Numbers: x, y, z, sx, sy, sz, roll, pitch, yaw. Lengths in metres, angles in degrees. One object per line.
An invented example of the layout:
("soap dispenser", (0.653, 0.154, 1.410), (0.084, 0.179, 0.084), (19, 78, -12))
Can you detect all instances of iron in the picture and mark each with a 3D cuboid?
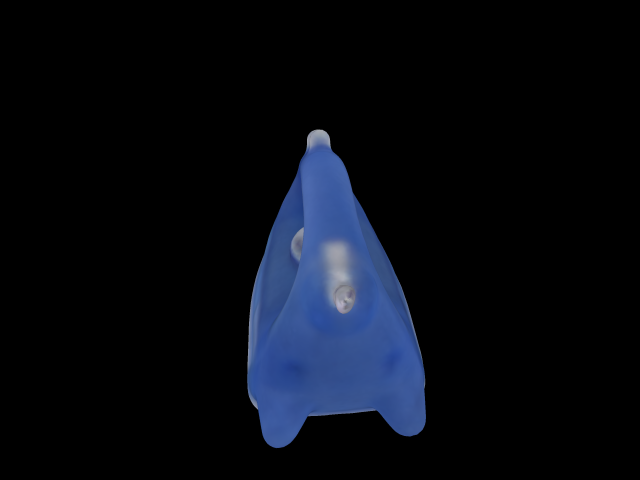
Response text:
("iron", (0.004, 0.001, 0.400), (0.118, 0.141, 0.258), (-4, 43, -4))
